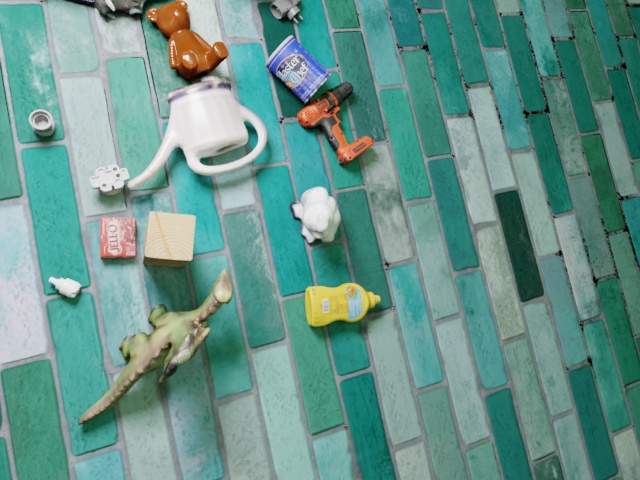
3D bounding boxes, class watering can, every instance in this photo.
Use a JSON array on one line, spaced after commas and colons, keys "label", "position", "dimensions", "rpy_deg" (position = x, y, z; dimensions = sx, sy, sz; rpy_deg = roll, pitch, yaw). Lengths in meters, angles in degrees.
[{"label": "watering can", "position": [-0.293, -0.249, 1.192], "dimensions": [0.350, 0.103, 0.225], "rpy_deg": [-19, 87, -23]}]

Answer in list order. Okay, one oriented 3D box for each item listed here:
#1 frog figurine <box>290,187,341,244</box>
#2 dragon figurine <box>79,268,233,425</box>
[{"label": "frog figurine", "position": [0.004, -0.062, 1.240], "dimensions": [0.123, 0.158, 0.138], "rpy_deg": [-4, 84, -22]}, {"label": "dragon figurine", "position": [-0.317, 0.224, 1.034], "dimensions": [0.121, 0.241, 0.416], "rpy_deg": [44, 68, -15]}]
